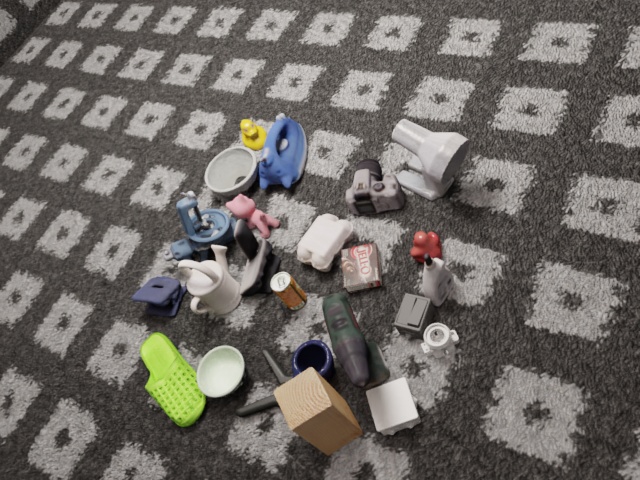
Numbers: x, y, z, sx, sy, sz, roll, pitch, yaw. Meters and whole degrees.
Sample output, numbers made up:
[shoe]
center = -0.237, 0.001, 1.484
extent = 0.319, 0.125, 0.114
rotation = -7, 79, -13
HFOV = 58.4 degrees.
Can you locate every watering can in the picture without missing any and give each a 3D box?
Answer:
[watering can]
center = -0.279, 0.094, 1.427
extent = 0.100, 0.195, 0.173
rotation = -11, 55, 16

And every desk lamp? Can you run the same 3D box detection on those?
[desk lamp]
center = 0.260, -0.191, 1.374
extent = 0.202, 0.214, 0.118
rotation = 30, 74, 35

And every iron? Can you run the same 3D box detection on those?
[iron]
center = -0.112, -0.274, 1.632
extent = 0.118, 0.142, 0.258
rotation = -1, 58, 23

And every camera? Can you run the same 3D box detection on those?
[camera]
center = 0.137, -0.149, 1.470
extent = 0.143, 0.101, 0.137
rotation = -7, 56, 19

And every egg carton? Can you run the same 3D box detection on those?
[egg carton]
center = 0.013, 0.005, 1.441
extent = 0.107, 0.070, 0.150
rotation = 23, 70, 33

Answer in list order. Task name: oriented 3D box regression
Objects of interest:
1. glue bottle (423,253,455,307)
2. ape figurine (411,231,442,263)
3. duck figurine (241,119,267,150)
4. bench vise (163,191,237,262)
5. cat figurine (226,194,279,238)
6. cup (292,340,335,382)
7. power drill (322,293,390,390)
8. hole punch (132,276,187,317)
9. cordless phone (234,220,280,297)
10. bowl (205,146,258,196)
[glue bottle]
center = 0.246, 0.075, 1.231
extent = 0.037, 0.174, 0.078
rotation = 28, 72, 34
[ape figurine]
center = 0.243, 0.011, 1.326
extent = 0.078, 0.092, 0.076
rotation = -28, 52, 4
[duck figurine]
center = -0.213, -0.334, 1.750
extent = 0.077, 0.086, 0.104
rotation = -37, 52, -3
[bench vise]
center = -0.329, -0.020, 1.507
extent = 0.121, 0.220, 0.207
rotation = 30, 73, 35
[cat figurine]
center = -0.188, -0.076, 1.549
extent = 0.127, 0.118, 0.067
rotation = 26, 72, 34
[cup]
center = -0.012, 0.287, 1.251
extent = 0.091, 0.095, 0.118
rotation = 30, 74, 35
[power drill]
center = 0.076, 0.228, 1.180
extent = 0.075, 0.209, 0.229
rotation = -27, 52, 4
[hole punch]
center = -0.429, 0.141, 1.526
extent = 0.108, 0.091, 0.101
rotation = 3, 60, 25
[cordless phone]
center = -0.181, 0.046, 1.423
extent = 0.094, 0.185, 0.147
rotation = -5, 57, 20
[bowl]
center = -0.247, -0.189, 1.675
extent = 0.167, 0.075, 0.167
rotation = -11, 55, 16
